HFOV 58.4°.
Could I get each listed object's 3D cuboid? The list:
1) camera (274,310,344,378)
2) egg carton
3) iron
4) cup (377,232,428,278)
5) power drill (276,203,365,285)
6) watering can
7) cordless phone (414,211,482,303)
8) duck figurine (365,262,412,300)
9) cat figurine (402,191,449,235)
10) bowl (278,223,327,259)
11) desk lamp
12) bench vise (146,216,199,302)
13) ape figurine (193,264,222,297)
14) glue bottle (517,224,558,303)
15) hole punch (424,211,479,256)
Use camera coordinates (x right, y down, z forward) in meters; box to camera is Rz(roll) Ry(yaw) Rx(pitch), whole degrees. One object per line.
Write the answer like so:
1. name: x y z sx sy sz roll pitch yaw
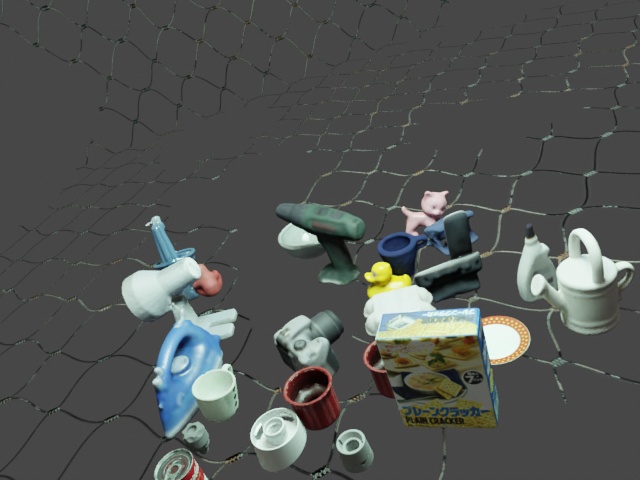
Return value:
1. camera: -0.011 0.205 1.185 0.137 0.101 0.142 -35 33 -24
2. egg carton: 0.166 0.155 1.194 0.150 0.069 0.107 -15 30 8
3. iron: -0.300 0.271 1.206 0.118 0.142 0.258 -11 31 15
4. cup: 0.200 0.039 1.336 0.117 0.095 0.091 -19 30 2
5. power drill: 0.013 0.005 1.388 0.228 0.209 0.076 3 37 33
6. watering can: 0.471 0.072 1.026 0.173 0.194 0.100 -28 31 -14
7. cordless phone: 0.265 0.028 1.225 0.147 0.185 0.094 -22 30 -3
8. duck figurine: 0.150 0.088 1.294 0.104 0.086 0.077 -11 31 14
9. cat figurine: 0.271 -0.076 1.459 0.127 0.118 0.067 -13 31 12
10. bowl: -0.024 0.002 1.548 0.167 0.075 0.167 -15 31 9
11. desk lamp: -0.330 0.147 1.353 0.203 0.214 0.118 -16 30 7
12. bench vise: -0.389 0.049 1.540 0.122 0.220 0.206 -30 32 -17
13. ape figurine: -0.306 0.103 1.532 0.078 0.092 0.076 -25 31 -8
14. glue bottle: 0.422 0.041 1.126 0.078 0.173 0.037 -23 30 -5
15. hole punch: 0.311 -0.029 1.386 0.109 0.091 0.100 -27 31 -12
